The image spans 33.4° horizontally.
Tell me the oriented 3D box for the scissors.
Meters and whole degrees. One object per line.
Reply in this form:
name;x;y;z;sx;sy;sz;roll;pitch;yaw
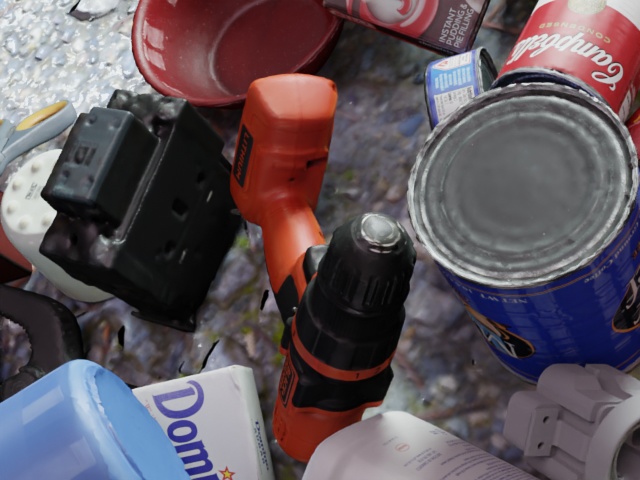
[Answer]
scissors;-0.203;-0.057;0.712;0.096;0.016;0.202;-26;24;-8

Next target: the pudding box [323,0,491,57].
pudding box;0.064;-0.173;0.627;0.090;0.039;0.113;21;94;10

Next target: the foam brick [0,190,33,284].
foam brick;-0.245;0.003;0.734;0.078;0.051;0.053;-16;62;16

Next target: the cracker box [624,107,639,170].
cracker box;0.274;-0.038;0.498;0.164;0.072;0.214;-48;56;10

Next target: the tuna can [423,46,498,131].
tuna can;0.087;-0.063;0.601;0.034;0.086;0.086;-14;60;18

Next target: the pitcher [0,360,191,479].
pitcher;-0.186;0.157;0.498;0.243;0.149;0.145;-34;73;0

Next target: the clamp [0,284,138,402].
clamp;-0.166;0.094;0.662;0.164;0.036;0.210;-34;60;3

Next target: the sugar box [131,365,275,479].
sugar box;-0.115;0.132;0.583;0.176;0.048;0.093;-15;80;8

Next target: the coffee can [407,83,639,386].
coffee can;0.111;0.004;0.523;0.103;0.140;0.103;-10;61;19

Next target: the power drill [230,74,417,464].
power drill;-0.004;0.001;0.567;0.057;0.185;0.187;0;51;-15

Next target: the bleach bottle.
bleach bottle;0.116;0.155;0.468;0.251;0.102;0.068;21;105;30

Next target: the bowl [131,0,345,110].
bowl;-0.044;-0.145;0.719;0.162;0.055;0.162;-10;61;19

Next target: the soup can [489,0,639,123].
soup can;0.137;-0.099;0.551;0.069;0.068;0.102;15;61;29
